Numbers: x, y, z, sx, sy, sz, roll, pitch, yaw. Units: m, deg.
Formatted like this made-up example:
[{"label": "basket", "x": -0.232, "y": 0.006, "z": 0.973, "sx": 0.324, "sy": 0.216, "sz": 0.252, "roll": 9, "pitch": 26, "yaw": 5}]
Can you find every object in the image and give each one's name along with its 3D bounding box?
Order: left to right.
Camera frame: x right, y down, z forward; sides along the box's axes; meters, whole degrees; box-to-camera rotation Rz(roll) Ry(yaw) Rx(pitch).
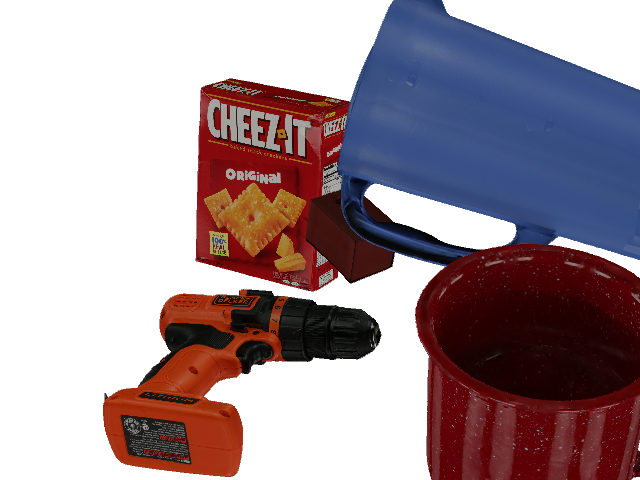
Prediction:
[{"label": "power drill", "x": -0.062, "y": 0.099, "z": 0.801, "sx": 0.185, "sy": 0.057, "sz": 0.187, "roll": 1, "pitch": 24, "yaw": 20}, {"label": "cracker box", "x": -0.058, "y": -0.063, "z": 1.218, "sx": 0.164, "sy": 0.214, "sz": 0.072, "roll": 15, "pitch": 24, "yaw": 26}, {"label": "foam brick", "x": 0.029, "y": -0.007, "z": 1.014, "sx": 0.052, "sy": 0.051, "sz": 0.078, "roll": -20, "pitch": 44, "yaw": -29}, {"label": "pitcher", "x": 0.137, "y": -0.062, "z": 0.747, "sx": 0.243, "sy": 0.145, "sz": 0.149, "roll": 20, "pitch": -42, "yaw": 4}, {"label": "mug", "x": 0.094, "y": 0.062, "z": 0.408, "sx": 0.117, "sy": 0.081, "sz": 0.093, "roll": 6, "pitch": 37, "yaw": 12}]
